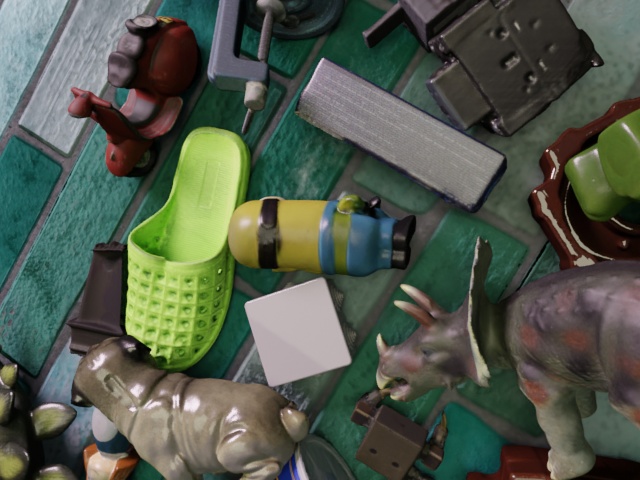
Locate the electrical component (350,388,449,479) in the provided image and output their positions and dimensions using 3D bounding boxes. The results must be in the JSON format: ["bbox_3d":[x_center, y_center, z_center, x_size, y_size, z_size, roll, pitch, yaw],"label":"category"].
[{"bbox_3d":[0.078,0.192,0.527,0.102,0.045,0.078,22,122,15],"label":"electrical component"}]

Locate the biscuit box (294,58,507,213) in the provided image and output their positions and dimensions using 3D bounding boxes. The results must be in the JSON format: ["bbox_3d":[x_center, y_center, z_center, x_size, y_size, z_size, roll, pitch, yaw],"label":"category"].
[{"bbox_3d":[0.078,-0.099,0.522,0.203,0.059,0.062,33,103,12],"label":"biscuit box"}]

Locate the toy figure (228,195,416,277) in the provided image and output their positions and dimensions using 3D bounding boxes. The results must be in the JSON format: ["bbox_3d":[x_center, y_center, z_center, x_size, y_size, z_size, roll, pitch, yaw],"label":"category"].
[{"bbox_3d":[-0.001,-0.005,0.526,0.180,0.089,0.082,6,82,16],"label":"toy figure"}]

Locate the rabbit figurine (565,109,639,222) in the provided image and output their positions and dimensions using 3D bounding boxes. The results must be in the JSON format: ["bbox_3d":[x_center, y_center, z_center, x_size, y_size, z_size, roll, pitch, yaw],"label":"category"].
[{"bbox_3d":[0.293,-0.024,0.394,0.159,0.121,0.170,-25,79,-7],"label":"rabbit figurine"}]

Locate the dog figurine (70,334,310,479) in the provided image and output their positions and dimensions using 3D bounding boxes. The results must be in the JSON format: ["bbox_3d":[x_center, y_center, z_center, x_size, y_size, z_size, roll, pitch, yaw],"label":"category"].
[{"bbox_3d":[-0.124,0.150,0.509,0.172,0.121,0.190,-37,98,8],"label":"dog figurine"}]

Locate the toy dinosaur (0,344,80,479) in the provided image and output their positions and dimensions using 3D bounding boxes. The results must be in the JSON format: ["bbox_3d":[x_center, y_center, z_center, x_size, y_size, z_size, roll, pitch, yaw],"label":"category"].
[{"bbox_3d":[-0.354,0.285,0.576,0.199,0.105,0.471,-8,85,24],"label":"toy dinosaur"}]

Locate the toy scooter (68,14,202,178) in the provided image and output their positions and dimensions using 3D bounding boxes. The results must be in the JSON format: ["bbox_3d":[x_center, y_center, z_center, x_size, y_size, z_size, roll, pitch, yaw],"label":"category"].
[{"bbox_3d":[-0.193,-0.156,0.553,0.075,0.135,0.183,23,93,14],"label":"toy scooter"}]

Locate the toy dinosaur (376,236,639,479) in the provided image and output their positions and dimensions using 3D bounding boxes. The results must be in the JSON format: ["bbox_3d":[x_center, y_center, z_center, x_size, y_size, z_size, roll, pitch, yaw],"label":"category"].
[{"bbox_3d":[0.214,0.078,0.381,0.405,0.131,0.192,-17,106,54],"label":"toy dinosaur"}]

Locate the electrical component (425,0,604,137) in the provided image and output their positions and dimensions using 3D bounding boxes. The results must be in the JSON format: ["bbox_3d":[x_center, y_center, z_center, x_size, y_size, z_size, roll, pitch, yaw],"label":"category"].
[{"bbox_3d":[0.166,-0.162,0.491,0.134,0.058,0.115,-39,100,9],"label":"electrical component"}]

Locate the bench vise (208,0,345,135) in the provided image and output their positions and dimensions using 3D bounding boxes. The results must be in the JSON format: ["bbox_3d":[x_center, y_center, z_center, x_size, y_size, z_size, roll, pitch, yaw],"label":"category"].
[{"bbox_3d":[-0.073,-0.235,0.524,0.224,0.128,0.240,6,71,-5],"label":"bench vise"}]

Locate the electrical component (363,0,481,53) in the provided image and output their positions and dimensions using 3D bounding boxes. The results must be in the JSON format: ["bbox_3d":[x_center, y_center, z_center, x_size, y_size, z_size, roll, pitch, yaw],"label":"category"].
[{"bbox_3d":[0.101,-0.218,0.515,0.119,0.075,0.048,-38,80,6],"label":"electrical component"}]

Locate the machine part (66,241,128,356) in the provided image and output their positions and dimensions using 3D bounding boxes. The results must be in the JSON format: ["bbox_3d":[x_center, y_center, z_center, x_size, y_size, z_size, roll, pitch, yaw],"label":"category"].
[{"bbox_3d":[-0.246,0.069,0.609,0.084,0.039,0.138,12,93,19],"label":"machine part"}]

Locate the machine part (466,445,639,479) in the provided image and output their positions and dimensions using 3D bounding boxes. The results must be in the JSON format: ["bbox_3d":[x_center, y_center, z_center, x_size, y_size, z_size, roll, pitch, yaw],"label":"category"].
[{"bbox_3d":[0.224,0.293,0.467,0.201,0.087,0.201,3,88,13],"label":"machine part"}]

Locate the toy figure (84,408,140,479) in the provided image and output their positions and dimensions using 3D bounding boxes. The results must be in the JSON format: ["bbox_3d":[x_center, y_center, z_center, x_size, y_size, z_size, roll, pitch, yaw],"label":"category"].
[{"bbox_3d":[-0.226,0.221,0.592,0.064,0.058,0.154,16,95,52],"label":"toy figure"}]

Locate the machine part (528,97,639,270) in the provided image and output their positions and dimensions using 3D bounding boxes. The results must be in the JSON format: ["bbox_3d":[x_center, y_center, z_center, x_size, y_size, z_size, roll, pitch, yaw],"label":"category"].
[{"bbox_3d":[0.280,-0.036,0.478,0.180,0.056,0.179,-1,87,13],"label":"machine part"}]
